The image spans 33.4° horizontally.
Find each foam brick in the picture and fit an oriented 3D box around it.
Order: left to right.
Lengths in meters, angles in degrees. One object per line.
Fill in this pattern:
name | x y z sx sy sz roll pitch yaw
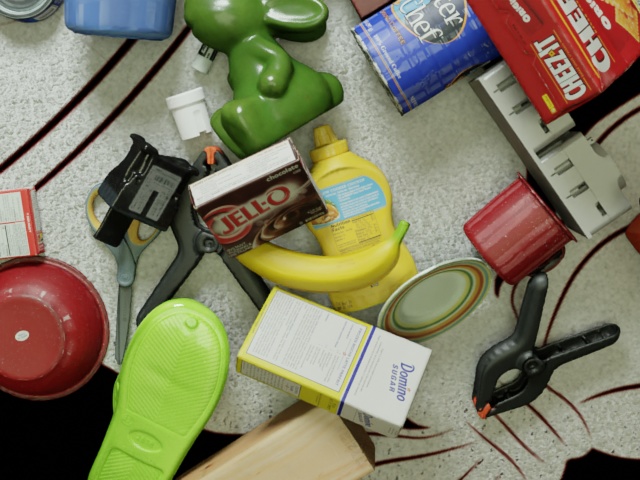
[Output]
foam brick | 0.062 -0.264 1.080 0.078 0.053 0.051 -31 94 7

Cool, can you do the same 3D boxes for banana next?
banana | -0.003 0.019 1.074 0.198 0.037 0.069 -2 82 16

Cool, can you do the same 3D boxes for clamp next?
clamp | -0.123 0.007 1.129 0.164 0.036 0.210 -5 97 5
clamp | 0.214 0.113 1.110 0.171 0.039 0.120 -42 106 12

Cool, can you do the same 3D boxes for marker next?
marker | -0.099 -0.230 1.109 0.020 0.020 0.121 28 97 -1

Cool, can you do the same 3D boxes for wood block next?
wood block | -0.051 0.247 1.127 0.206 0.091 0.090 -32 93 6

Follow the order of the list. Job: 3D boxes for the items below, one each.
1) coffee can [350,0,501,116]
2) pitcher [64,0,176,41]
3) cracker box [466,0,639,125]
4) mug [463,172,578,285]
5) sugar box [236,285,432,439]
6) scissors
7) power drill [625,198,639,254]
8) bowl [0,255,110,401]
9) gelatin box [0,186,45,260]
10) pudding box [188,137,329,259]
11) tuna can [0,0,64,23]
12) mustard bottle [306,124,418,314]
coffee can | 0.115 -0.202 1.059 0.140 0.103 0.103 -31 94 6
pitcher | -0.181 -0.323 1.056 0.149 0.145 0.243 8 101 14
cracker box | 0.229 -0.222 0.997 0.072 0.213 0.164 -31 95 39
mug | 0.207 -0.002 1.093 0.081 0.093 0.117 -41 130 11
sugar box | 0.014 0.122 1.070 0.176 0.048 0.093 24 60 5
scissors | -0.224 0.026 1.146 0.096 0.016 0.202 21 96 -1
power drill | 0.355 0.013 1.030 0.057 0.187 0.184 -40 95 7
bowl | -0.310 0.100 1.141 0.162 0.055 0.162 0 96 2
gelatin box | -0.345 -0.016 1.141 0.089 0.030 0.073 -6 97 6
pudding box | -0.059 -0.039 1.040 0.113 0.090 0.039 -27 52 3
tuna can | -0.308 -0.270 1.107 0.086 0.033 0.086 0 97 3
mustard bottle | 0.031 -0.027 1.106 0.096 0.058 0.191 -18 96 3
